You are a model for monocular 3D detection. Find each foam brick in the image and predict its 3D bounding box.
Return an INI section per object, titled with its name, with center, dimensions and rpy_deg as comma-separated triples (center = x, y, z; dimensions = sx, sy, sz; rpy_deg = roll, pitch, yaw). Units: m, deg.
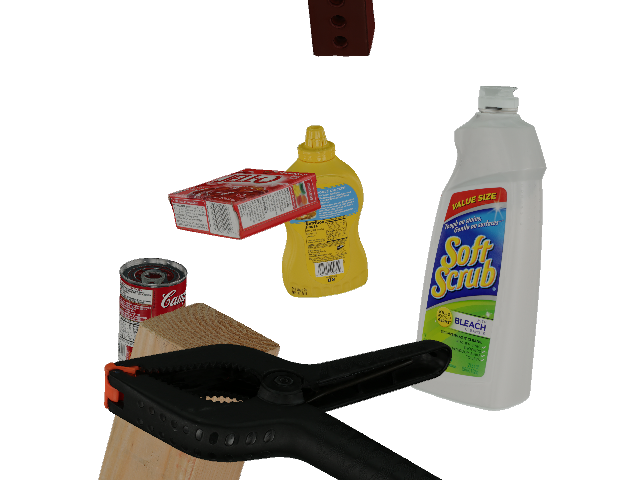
[foam brick]
center = 0.019, -0.209, 0.951
dimensions = 0.053, 0.051, 0.078
rpy_deg = 1, -44, 10

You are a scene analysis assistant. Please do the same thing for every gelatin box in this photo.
[gelatin box]
center = -0.055, -0.029, 0.767
dimensions = 0.073, 0.030, 0.089
rpy_deg = -22, 19, -34

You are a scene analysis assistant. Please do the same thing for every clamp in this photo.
[clamp]
center = -0.016, 0.091, 0.611
dimensions = 0.210, 0.036, 0.164
rpy_deg = 9, 24, 7

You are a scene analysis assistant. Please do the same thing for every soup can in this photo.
[soup can]
center = -0.173, 0.077, 1.092
dimensions = 0.068, 0.102, 0.068
rpy_deg = 5, 21, -2

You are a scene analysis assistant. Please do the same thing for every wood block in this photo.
[wood block]
center = -0.119, 0.169, 0.911
dimensions = 0.090, 0.206, 0.090
rpy_deg = 26, 21, 24

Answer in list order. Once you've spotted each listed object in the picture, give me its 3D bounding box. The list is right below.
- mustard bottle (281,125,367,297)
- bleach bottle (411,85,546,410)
[mustard bottle]
center = 0.000, -0.034, 1.185
dimensions = 0.096, 0.192, 0.058
rpy_deg = -8, 25, -10
[bleach bottle]
center = 0.127, 0.003, 0.855
dimensions = 0.103, 0.251, 0.067
rpy_deg = 12, 15, 41
